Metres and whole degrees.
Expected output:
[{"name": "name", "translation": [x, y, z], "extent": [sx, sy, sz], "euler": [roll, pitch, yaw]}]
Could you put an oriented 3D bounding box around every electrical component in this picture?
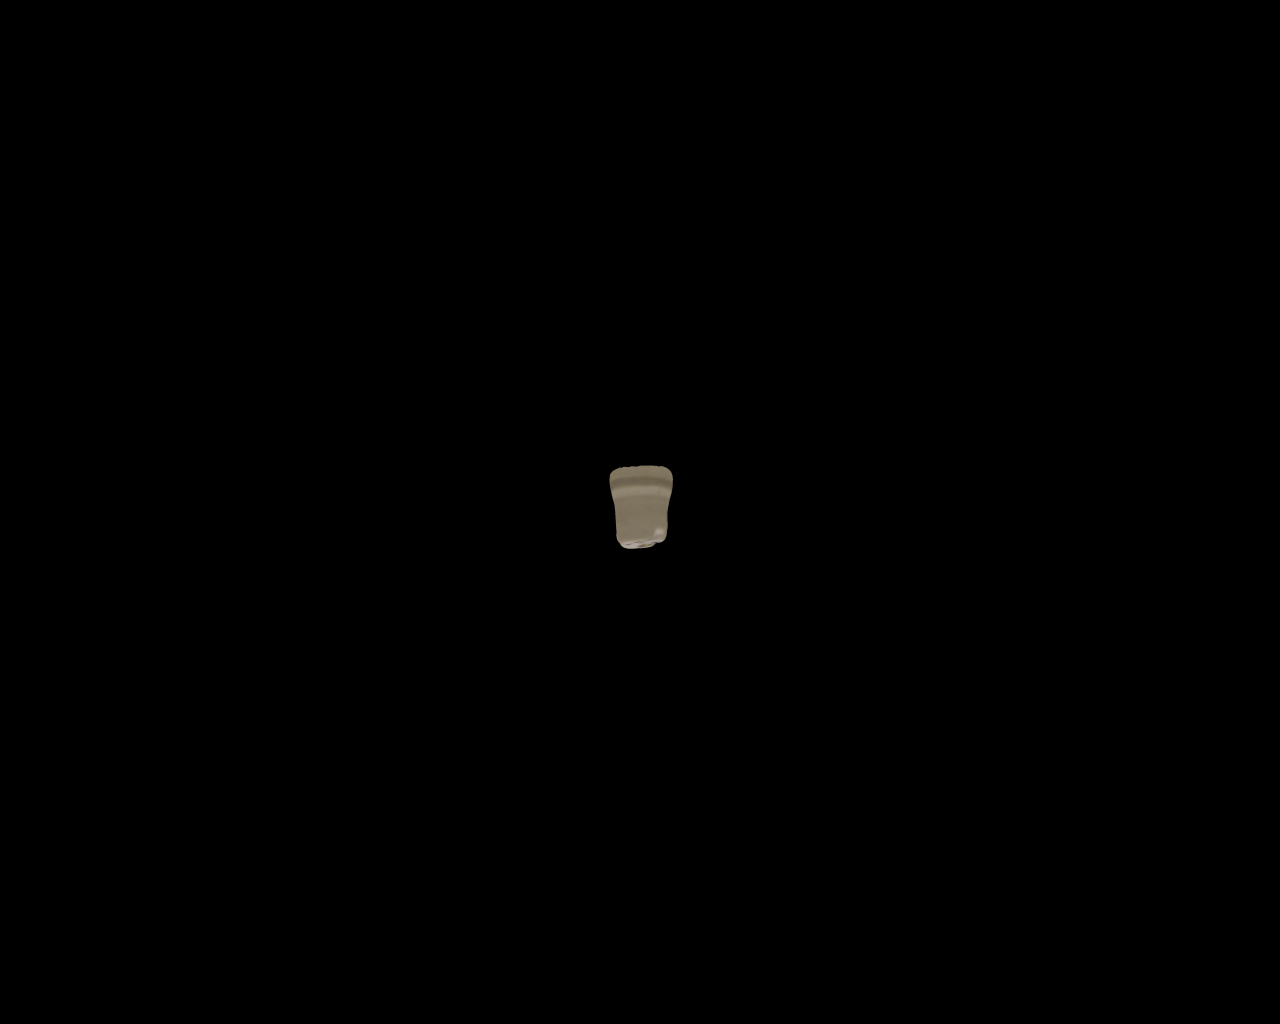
[{"name": "electrical component", "translation": [0.001, -0.003, 0.650], "extent": [0.040, 0.046, 0.040], "euler": [0, -11, 0]}]
